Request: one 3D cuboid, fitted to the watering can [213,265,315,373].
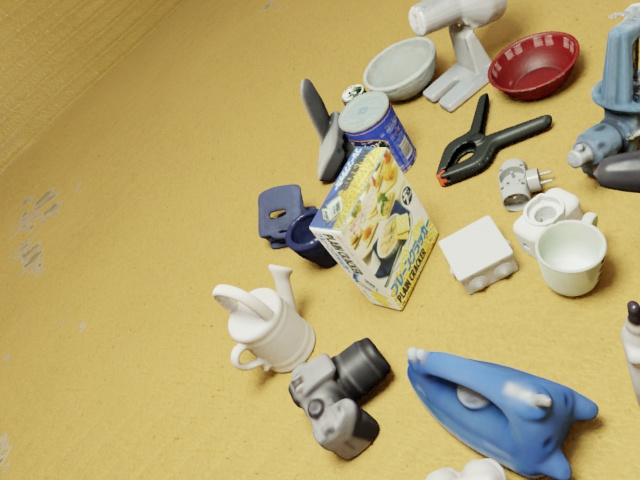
[{"bbox_3d":[-0.096,0.120,0.922,0.100,0.195,0.173,-13,47,28],"label":"watering can"}]

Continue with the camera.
[{"bbox_3d":[0.035,0.209,0.816,0.137,0.101,0.142,-38,40,2],"label":"camera"}]

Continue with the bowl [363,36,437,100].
[{"bbox_3d":[0.182,-0.356,1.238,0.167,0.075,0.167,-20,44,21],"label":"bowl"}]

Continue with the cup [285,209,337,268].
[{"bbox_3d":[0.009,0.004,1.026,0.117,0.095,0.092,-8,50,32],"label":"cup"}]

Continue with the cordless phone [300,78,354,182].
[{"bbox_3d":[0.000,-0.225,1.171,0.094,0.186,0.147,-20,44,21],"label":"cordless phone"}]

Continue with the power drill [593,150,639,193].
[{"bbox_3d":[0.448,-0.036,0.644,0.228,0.209,0.075,-10,49,30],"label":"power drill"}]

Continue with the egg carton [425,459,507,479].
[{"bbox_3d":[0.168,0.325,0.635,0.107,0.070,0.150,-23,43,19],"label":"egg carton"}]

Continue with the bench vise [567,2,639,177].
[{"bbox_3d":[0.428,-0.196,0.796,0.121,0.220,0.208,13,62,43],"label":"bench vise"}]

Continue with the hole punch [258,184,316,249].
[{"bbox_3d":[-0.070,-0.047,1.135,0.108,0.091,0.101,-11,48,29],"label":"hole punch"}]

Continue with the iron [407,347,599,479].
[{"bbox_3d":[0.185,0.180,0.697,0.257,0.142,0.119,14,63,44],"label":"iron"}]

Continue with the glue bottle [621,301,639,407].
[{"bbox_3d":[0.345,0.115,0.612,0.037,0.174,0.078,-8,49,31],"label":"glue bottle"}]

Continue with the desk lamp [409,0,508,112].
[{"bbox_3d":[0.269,-0.398,1.104,0.203,0.214,0.117,-41,40,-1],"label":"desk lamp"}]
